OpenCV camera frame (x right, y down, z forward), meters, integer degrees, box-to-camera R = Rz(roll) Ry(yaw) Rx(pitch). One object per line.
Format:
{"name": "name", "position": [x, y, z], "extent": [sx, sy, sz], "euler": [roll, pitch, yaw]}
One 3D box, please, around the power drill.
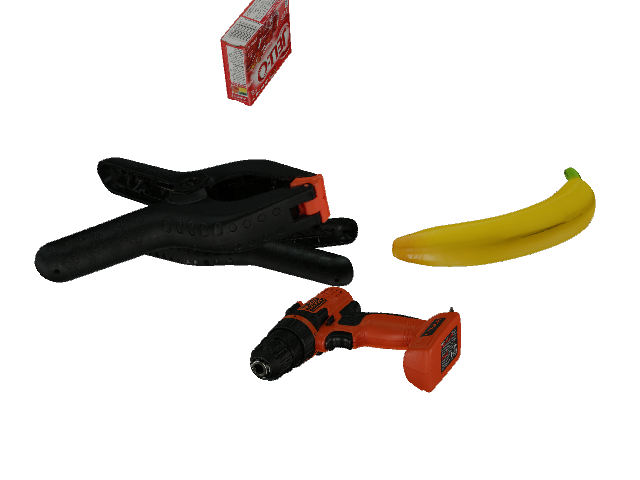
{"name": "power drill", "position": [0.040, 0.107, 1.116], "extent": [0.188, 0.057, 0.184], "euler": [9, 25, 26]}

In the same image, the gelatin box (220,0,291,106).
{"name": "gelatin box", "position": [-0.059, -0.184, 1.009], "extent": [0.030, 0.089, 0.073], "euler": [20, -36, 17]}

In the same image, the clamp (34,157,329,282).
{"name": "clamp", "position": [-0.083, -0.014, 0.635], "extent": [0.172, 0.039, 0.120], "euler": [-1, 40, 23]}

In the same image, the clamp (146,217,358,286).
{"name": "clamp", "position": [-0.065, 0.004, 0.921], "extent": [0.210, 0.036, 0.164], "euler": [2, 13, -4]}

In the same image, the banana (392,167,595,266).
{"name": "banana", "position": [0.153, -0.011, 0.849], "extent": [0.197, 0.037, 0.070], "euler": [-20, 22, -27]}
